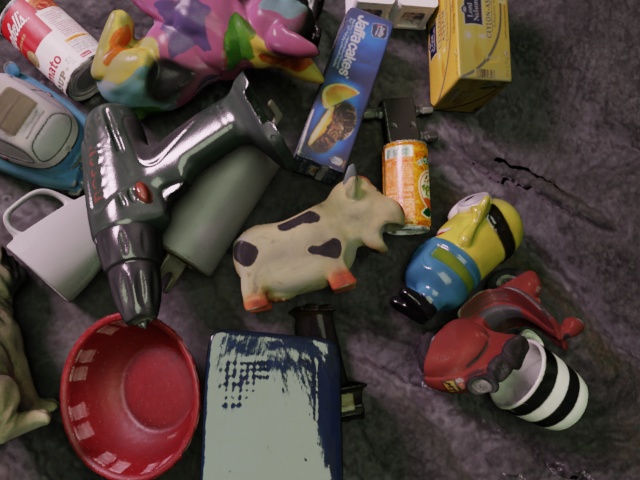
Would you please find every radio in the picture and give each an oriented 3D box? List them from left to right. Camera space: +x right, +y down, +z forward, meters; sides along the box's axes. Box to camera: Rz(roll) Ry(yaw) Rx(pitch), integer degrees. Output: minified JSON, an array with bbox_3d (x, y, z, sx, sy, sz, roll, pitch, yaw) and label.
[{"bbox_3d":[-0.047,0.204,0.508,0.131,0.073,0.229,2,72,-9],"label":"radio"}]

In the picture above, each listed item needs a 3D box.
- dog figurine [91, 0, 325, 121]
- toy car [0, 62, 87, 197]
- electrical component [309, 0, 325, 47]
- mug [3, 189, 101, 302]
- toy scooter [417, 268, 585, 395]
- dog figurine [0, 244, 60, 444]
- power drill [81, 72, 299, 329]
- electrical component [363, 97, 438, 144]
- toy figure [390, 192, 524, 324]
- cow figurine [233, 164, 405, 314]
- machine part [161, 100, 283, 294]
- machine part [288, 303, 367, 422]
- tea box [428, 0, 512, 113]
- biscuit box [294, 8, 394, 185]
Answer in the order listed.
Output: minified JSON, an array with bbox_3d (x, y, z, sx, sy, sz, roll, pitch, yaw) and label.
[{"bbox_3d":[-0.107,-0.197,0.577,0.219,0.108,0.191,20,83,8],"label":"dog figurine"},{"bbox_3d":[-0.310,-0.116,0.559,0.162,0.103,0.109,30,79,-1],"label":"toy car"},{"bbox_3d":[-0.054,-0.275,0.651,0.119,0.048,0.075,6,79,-7],"label":"electrical component"},{"bbox_3d":[-0.261,-0.009,0.562,0.109,0.081,0.107,46,66,-7],"label":"mug"},{"bbox_3d":[0.199,0.105,0.582,0.184,0.135,0.075,-42,115,-14],"label":"toy scooter"},{"bbox_3d":[-0.329,0.091,0.491,0.121,0.172,0.190,-13,90,-21],"label":"dog figurine"},{"bbox_3d":[-0.127,-0.055,0.520,0.207,0.086,0.232,-30,67,6],"label":"power drill"},{"bbox_3d":[0.099,-0.143,0.667,0.094,0.021,0.063,-5,82,-10],"label":"electrical component"},{"bbox_3d":[0.160,0.022,0.621,0.089,0.082,0.180,48,69,-18],"label":"toy figure"},{"bbox_3d":[-0.001,-0.002,0.591,0.195,0.085,0.127,-16,82,1],"label":"cow figurine"},{"bbox_3d":[-0.109,-0.049,0.592,0.079,0.079,0.243,31,76,-3],"label":"machine part"},{"bbox_3d":[0.004,0.138,0.599,0.084,0.039,0.139,-13,85,-2],"label":"machine part"},{"bbox_3d":[0.179,-0.254,0.660,0.068,0.098,0.169,1,79,-9],"label":"tea box"},{"bbox_3d":[0.026,-0.171,0.640,0.059,0.063,0.202,20,79,-7],"label":"biscuit box"}]
